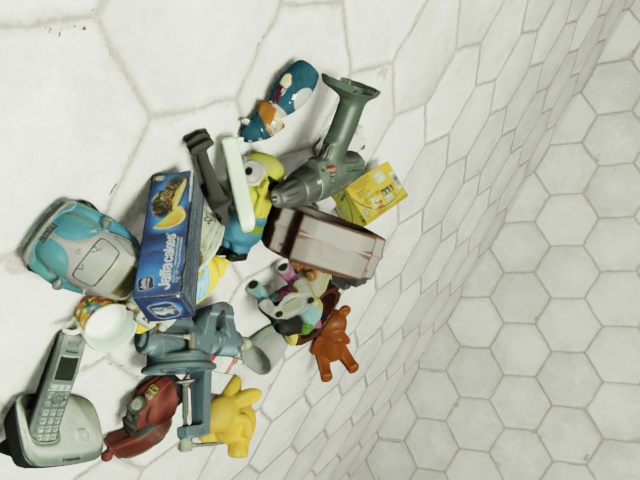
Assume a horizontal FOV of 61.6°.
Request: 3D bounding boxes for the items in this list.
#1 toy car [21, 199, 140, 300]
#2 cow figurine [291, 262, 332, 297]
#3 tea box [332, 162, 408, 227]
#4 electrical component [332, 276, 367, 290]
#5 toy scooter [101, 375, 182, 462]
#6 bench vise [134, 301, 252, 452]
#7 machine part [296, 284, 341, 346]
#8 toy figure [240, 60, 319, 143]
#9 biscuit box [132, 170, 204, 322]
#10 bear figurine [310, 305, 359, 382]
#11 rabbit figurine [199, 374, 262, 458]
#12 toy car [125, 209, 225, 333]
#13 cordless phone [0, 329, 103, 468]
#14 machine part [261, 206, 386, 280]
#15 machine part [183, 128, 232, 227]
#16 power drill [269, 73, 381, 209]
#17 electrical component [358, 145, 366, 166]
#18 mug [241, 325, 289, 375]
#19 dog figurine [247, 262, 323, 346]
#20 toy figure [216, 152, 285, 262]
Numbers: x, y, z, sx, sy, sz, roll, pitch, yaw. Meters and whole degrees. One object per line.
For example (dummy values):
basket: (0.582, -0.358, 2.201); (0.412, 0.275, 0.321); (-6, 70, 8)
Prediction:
toy car: (-0.273, 0.030, 0.668); (0.109, 0.103, 0.161); (-53, 151, -9)
cow figurine: (0.000, 0.042, 1.171); (0.127, 0.086, 0.194); (-41, 152, -35)
tea box: (0.107, -0.094, 1.175); (0.169, 0.098, 0.068); (-31, -178, -41)
electrical component: (0.067, 0.048, 1.259); (0.058, 0.115, 0.134); (-8, 124, -55)
toy scooter: (-0.315, 0.319, 0.940); (0.135, 0.075, 0.183); (-18, 138, -54)
bench vise: (-0.207, 0.225, 0.904); (0.223, 0.129, 0.240); (24, 56, -55)
machine part: (-0.022, 0.172, 1.306); (0.179, 0.056, 0.179); (-42, 151, -30)
toy figure: (-0.064, -0.207, 0.827); (0.154, 0.058, 0.064); (-53, 132, -6)
biscuit box: (-0.191, 0.003, 0.694); (0.062, 0.059, 0.203); (83, 1, -53)
bear figurine: (0.042, 0.274, 1.449); (0.120, 0.132, 0.195); (-13, 142, -19)
rabbit figurine: (-0.194, 0.382, 1.163); (0.162, 0.122, 0.173); (-55, 153, -16)
toy car: (-0.204, 0.037, 0.770); (0.073, 0.056, 0.202); (45, 49, -28)
cordless phone: (-0.359, 0.221, 0.768); (0.146, 0.089, 0.184); (38, 65, -63)
machine part: (-0.002, -0.003, 0.949); (0.201, 0.201, 0.087); (19, 97, -18)
machine part: (-0.159, -0.090, 0.779); (0.039, 0.084, 0.138); (-18, 129, -9)
power drill: (0.017, -0.156, 0.868); (0.232, 0.086, 0.207); (-19, 127, -55)
electrical component: (0.061, -0.169, 1.092); (0.078, 0.045, 0.102); (-60, 154, 8)
mug: (-0.112, 0.246, 1.203); (0.107, 0.081, 0.109); (-41, 142, -47)
dog figurine: (-0.048, 0.158, 1.111); (0.108, 0.192, 0.219); (-37, 138, -10)
toy figure: (-0.117, -0.055, 0.871); (0.089, 0.082, 0.180); (-30, 139, -71)
